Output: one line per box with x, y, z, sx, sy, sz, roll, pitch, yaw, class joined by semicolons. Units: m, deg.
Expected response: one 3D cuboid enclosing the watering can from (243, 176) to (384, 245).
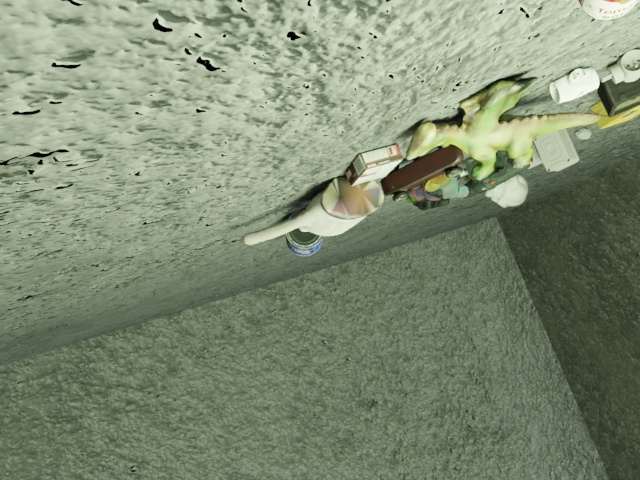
0.004;-0.060;1.202;0.350;0.105;0.221;-16;169;-25;watering can

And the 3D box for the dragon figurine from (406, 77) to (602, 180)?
0.358;-0.227;0.983;0.409;0.124;0.240;-19;163;6;dragon figurine

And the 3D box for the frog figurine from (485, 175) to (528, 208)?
0.737;-0.196;2.027;0.160;0.125;0.135;0;127;-39;frog figurine
